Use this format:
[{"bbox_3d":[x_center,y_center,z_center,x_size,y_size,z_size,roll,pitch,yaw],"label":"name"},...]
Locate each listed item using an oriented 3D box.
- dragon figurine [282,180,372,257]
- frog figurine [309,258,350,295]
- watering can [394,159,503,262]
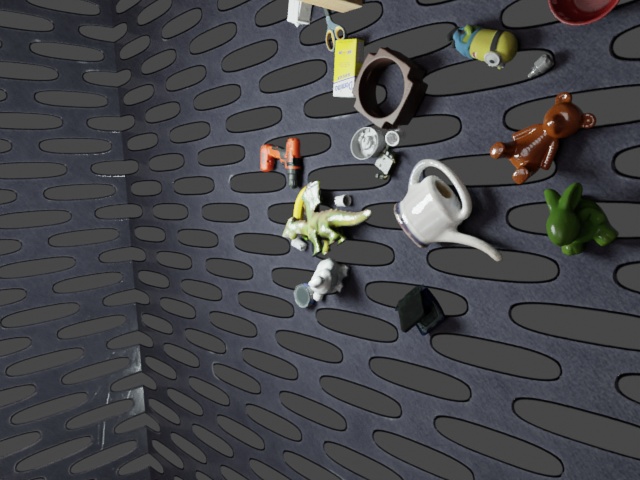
[{"bbox_3d":[0.005,-0.087,1.726,0.403,0.123,0.245,-39,70,42],"label":"dragon figurine"},{"bbox_3d":[0.010,0.129,1.729,0.125,0.160,0.134,55,131,27],"label":"frog figurine"},{"bbox_3d":[0.332,-0.052,1.405,0.220,0.104,0.352,-44,64,41],"label":"watering can"}]
